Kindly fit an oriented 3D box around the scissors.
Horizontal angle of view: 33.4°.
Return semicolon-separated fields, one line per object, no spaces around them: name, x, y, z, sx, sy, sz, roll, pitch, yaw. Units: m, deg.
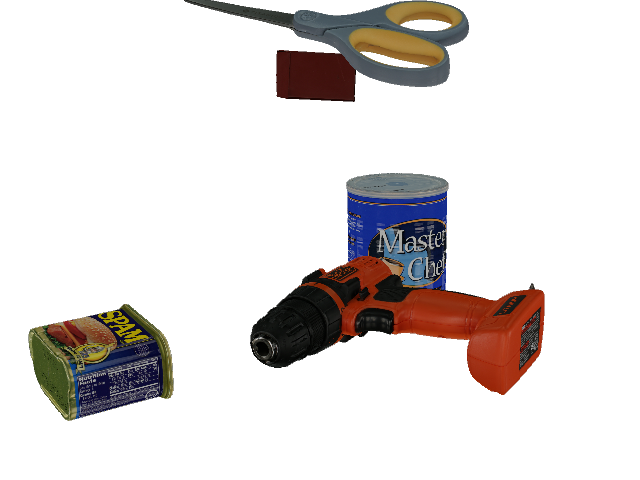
scissors;0.011;-0.149;0.707;0.202;0.016;0.096;29;50;33

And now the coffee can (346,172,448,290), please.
coffee can;0.078;0.009;1.088;0.103;0.140;0.103;-1;14;0

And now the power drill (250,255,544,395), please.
power drill;0.062;0.063;0.803;0.188;0.057;0.184;11;21;27

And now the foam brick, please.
foam brick;-0.005;-0.179;1.161;0.078;0.051;0.053;0;11;-17

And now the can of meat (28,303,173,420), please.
can of meat;-0.177;0.096;0.850;0.083;0.057;0.102;-12;22;-29
